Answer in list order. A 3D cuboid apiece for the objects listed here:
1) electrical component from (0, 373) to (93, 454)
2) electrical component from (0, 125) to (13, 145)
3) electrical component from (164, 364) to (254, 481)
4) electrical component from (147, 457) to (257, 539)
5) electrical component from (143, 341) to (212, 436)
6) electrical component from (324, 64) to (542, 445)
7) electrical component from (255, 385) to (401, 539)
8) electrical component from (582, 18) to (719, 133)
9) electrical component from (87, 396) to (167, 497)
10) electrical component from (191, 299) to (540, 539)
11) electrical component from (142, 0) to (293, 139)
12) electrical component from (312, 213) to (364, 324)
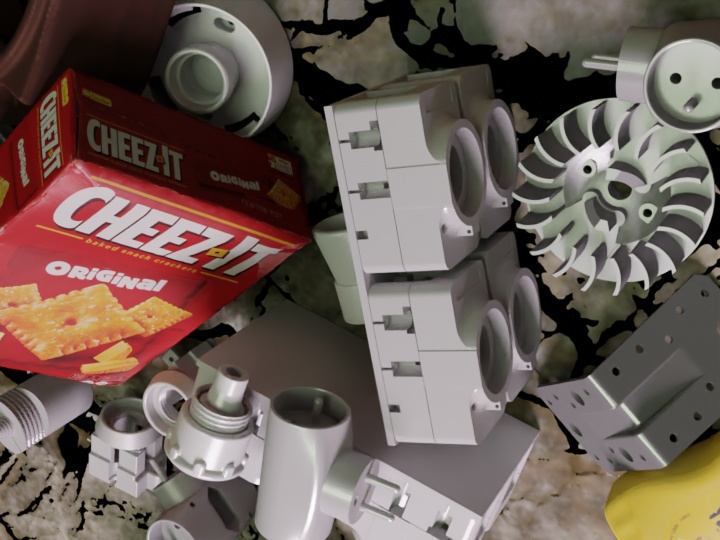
[{"bbox_3d":[-0.240,0.103,0.794,0.043,0.081,0.043,9,112,24],"label":"electrical component"},{"bbox_3d":[-0.291,-0.078,0.738,0.056,0.109,0.108,-40,88,30],"label":"electrical component"},{"bbox_3d":[-0.079,0.083,0.600,0.048,0.048,0.062,28,112,16],"label":"electrical component"},{"bbox_3d":[-0.119,0.160,0.755,0.043,0.077,0.079,-33,91,33],"label":"electrical component"},{"bbox_3d":[-0.116,0.085,0.738,0.066,0.055,0.048,46,122,5],"label":"electrical component"},{"bbox_3d":[0.048,-0.011,0.590,0.060,0.105,0.186,-3,107,28],"label":"electrical component"},{"bbox_3d":[-0.016,0.112,0.578,0.079,0.043,0.077,18,115,20],"label":"electrical component"},{"bbox_3d":[0.149,-0.098,0.523,0.079,0.077,0.043,12,114,23],"label":"electrical component"},{"bbox_3d":[-0.170,0.127,0.788,0.066,0.048,0.055,22,124,19],"label":"electrical component"},{"bbox_3d":[0.000,0.101,0.655,0.186,0.105,0.060,27,118,17],"label":"electrical component"},{"bbox_3d":[-0.091,-0.123,0.659,0.099,0.064,0.099,5,115,11],"label":"electrical component"},{"bbox_3d":[0.000,0.000,0.657,0.044,0.044,0.065,-5,110,29],"label":"electrical component"}]
